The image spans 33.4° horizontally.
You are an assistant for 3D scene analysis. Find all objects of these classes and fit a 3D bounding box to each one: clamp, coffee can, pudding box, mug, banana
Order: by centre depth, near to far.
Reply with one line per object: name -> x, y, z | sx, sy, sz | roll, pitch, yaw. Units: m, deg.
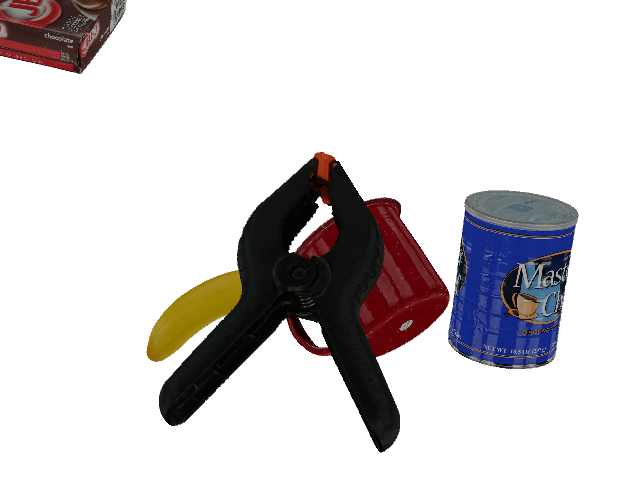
clamp -> -0.001, 0.032, 0.558 | 0.120, 0.171, 0.039 | 16, -27, 10
mug -> 0.028, 0.037, 0.759 | 0.117, 0.081, 0.093 | -36, -22, 8
pudding box -> -0.206, -0.176, 0.816 | 0.090, 0.039, 0.113 | 14, 37, 2
coffee can -> 0.177, 0.034, 0.993 | 0.103, 0.140, 0.103 | 4, 19, -2
banana -> -0.091, 0.065, 1.012 | 0.198, 0.069, 0.037 | -17, 22, 17
